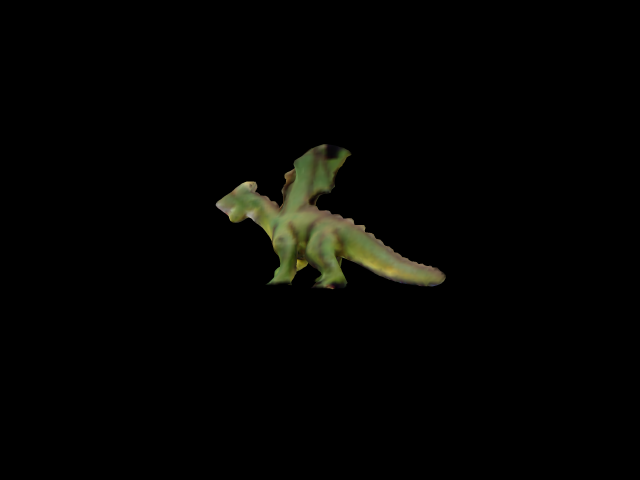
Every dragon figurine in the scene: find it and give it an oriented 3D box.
[{"bbox_3d":[0.003,-0.043,0.850,0.409,0.244,0.122,-2,-6,26],"label":"dragon figurine"}]
